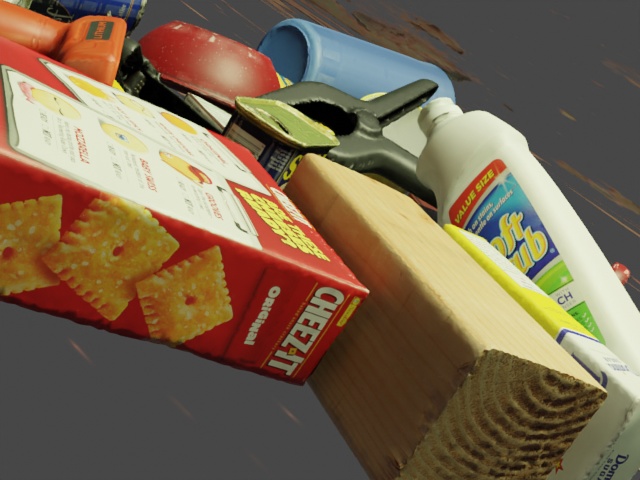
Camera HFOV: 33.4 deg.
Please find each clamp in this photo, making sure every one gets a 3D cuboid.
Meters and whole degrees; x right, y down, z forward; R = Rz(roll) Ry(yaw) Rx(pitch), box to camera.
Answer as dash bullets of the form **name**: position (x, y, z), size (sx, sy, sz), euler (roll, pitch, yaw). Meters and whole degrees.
- **clamp**: position (-0.133, -0.114, 0.815), size (0.120, 0.039, 0.172), euler (52, -8, -28)
- **clamp**: position (0.034, -0.092, 0.868), size (0.209, 0.036, 0.164), euler (12, 44, -23)

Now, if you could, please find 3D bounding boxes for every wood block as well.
- **wood block**: position (0.043, 0.046, 0.574), size (0.090, 0.091, 0.206), euler (22, 18, -35)

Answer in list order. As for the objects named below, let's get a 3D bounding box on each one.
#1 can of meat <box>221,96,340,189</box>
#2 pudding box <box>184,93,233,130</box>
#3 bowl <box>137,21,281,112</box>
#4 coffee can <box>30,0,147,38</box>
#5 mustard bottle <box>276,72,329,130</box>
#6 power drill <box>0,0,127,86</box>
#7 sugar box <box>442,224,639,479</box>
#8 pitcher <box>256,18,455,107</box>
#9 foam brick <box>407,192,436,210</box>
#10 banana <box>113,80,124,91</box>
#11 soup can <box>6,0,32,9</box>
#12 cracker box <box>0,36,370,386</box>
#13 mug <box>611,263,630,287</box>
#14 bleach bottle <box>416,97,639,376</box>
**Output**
- **can of meat**: position (-0.041, -0.045, 0.715), size (0.057, 0.084, 0.102), euler (35, 14, 11)
- **pudding box**: position (-0.057, -0.066, 0.850), size (0.089, 0.039, 0.114), euler (18, 18, -43)
- **bowl**: position (-0.095, -0.149, 0.935), size (0.162, 0.055, 0.162), euler (21, 4, -2)
- **coffee can**: position (-0.212, -0.218, 0.824), size (0.140, 0.103, 0.103), euler (4, 27, -30)
- **mustard bottle**: position (-0.022, -0.129, 1.097), size (0.191, 0.058, 0.096), euler (25, 16, -25)
- **power drill**: position (-0.208, -0.117, 0.603), size (0.187, 0.057, 0.184), euler (18, 23, -13)
- **sugar box**: position (0.107, 0.076, 0.605), size (0.048, 0.093, 0.176), euler (21, 18, -39)
- **pitcher**: position (0.041, -0.165, 1.247), size (0.242, 0.145, 0.149), euler (12, 12, -46)
- **foam brick**: position (0.095, 0.005, 0.905), size (0.051, 0.053, 0.078), euler (25, 17, -26)
- **banana**: position (-0.155, -0.084, 0.711), size (0.069, 0.037, 0.198), euler (2, 27, -29)
- **soup can**: position (-0.253, -0.170, 0.718), size (0.102, 0.068, 0.068), euler (30, 14, -12)
- **cracker box**: position (-0.104, -0.020, 0.525), size (0.213, 0.072, 0.164), euler (23, 18, -37)
- **mug**: position (0.184, 0.067, 0.765), size (0.093, 0.117, 0.081), euler (31, 8, 13)
- **bleach bottle**: position (0.123, 0.011, 0.694), size (0.068, 0.103, 0.251), euler (20, 36, -50)
